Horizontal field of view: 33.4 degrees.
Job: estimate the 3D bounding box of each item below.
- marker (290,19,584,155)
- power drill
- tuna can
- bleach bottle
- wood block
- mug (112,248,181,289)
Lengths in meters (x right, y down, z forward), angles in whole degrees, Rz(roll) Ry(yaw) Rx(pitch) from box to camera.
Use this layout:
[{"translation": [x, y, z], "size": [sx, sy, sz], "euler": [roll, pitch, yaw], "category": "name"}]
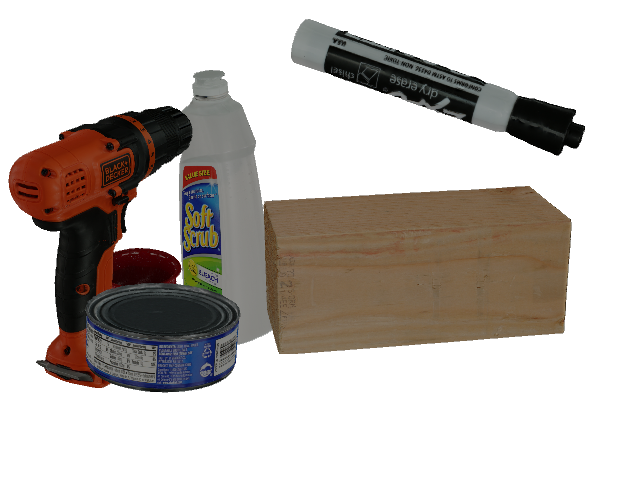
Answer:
[{"translation": [0.046, -0.061, 0.427], "size": [0.121, 0.020, 0.020], "euler": [21, 5, 13], "category": "marker"}, {"translation": [-0.154, 0.000, 0.798], "size": [0.057, 0.188, 0.184], "euler": [11, 23, 26], "category": "power drill"}, {"translation": [-0.089, 0.053, 0.599], "size": [0.086, 0.034, 0.086], "euler": [5, 16, -2], "category": "tuna can"}, {"translation": [-0.095, -0.033, 0.987], "size": [0.067, 0.251, 0.103], "euler": [-22, 30, -34], "category": "bleach bottle"}, {"translation": [0.066, 0.020, 0.778], "size": [0.206, 0.090, 0.091], "euler": [-3, 19, -8], "category": "wood block"}, {"translation": [-0.209, 0.061, 1.185], "size": [0.093, 0.081, 0.117], "euler": [-22, 36, -40], "category": "mug"}]
